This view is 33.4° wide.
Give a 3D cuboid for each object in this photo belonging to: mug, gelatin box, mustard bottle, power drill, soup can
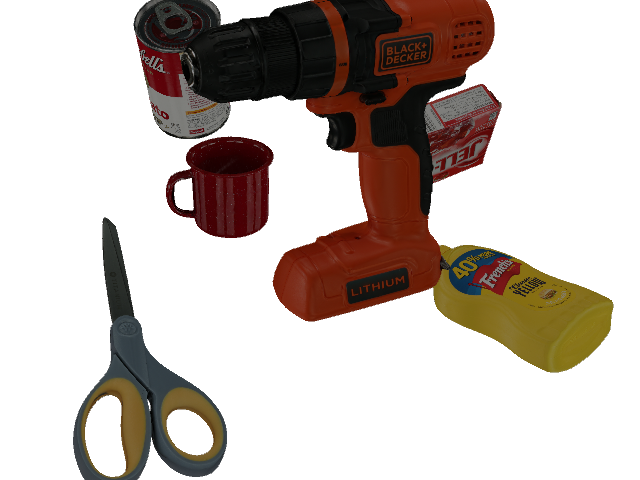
[{"bbox_3d":[-0.108,-0.054,1.149,0.117,0.081,0.093,-10,33,-18],"label":"mug"},{"bbox_3d":[0.090,-0.075,0.819,0.089,0.030,0.073,-21,-28,-17],"label":"gelatin box"},{"bbox_3d":[0.162,0.050,0.974,0.096,0.058,0.192,-28,39,-34],"label":"mustard bottle"},{"bbox_3d":[0.011,-0.048,0.613,0.184,0.188,0.057,-13,34,-22],"label":"power drill"},{"bbox_3d":[-0.110,-0.141,0.868,0.068,0.068,0.102,0,-37,2],"label":"soup can"}]

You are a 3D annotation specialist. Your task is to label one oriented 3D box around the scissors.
[{"bbox_3d":[-0.100,0.067,0.651,0.096,0.201,0.016,13,-46,-12],"label":"scissors"}]
